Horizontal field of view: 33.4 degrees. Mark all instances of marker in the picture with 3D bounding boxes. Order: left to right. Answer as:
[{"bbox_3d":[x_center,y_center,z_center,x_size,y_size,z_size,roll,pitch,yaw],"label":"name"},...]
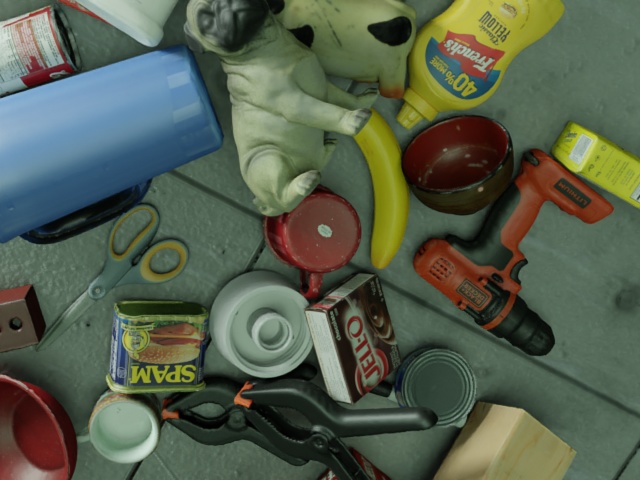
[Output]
[{"bbox_3d":[0.106,0.179,1.184,0.121,0.020,0.020,23,103,-11],"label":"marker"}]

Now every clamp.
[{"bbox_3d":[-0.084,0.197,1.165,0.171,0.039,0.120,-4,101,0],"label":"clamp"},{"bbox_3d":[0.009,0.209,1.109,0.210,0.036,0.165,18,122,15],"label":"clamp"}]

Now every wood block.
[{"bbox_3d":[0.173,0.287,1.142,0.090,0.091,0.206,38,74,-17],"label":"wood block"}]

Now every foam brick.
[{"bbox_3d":[-0.331,0.084,1.103,0.078,0.051,0.053,-13,107,-1],"label":"foam brick"}]

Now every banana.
[{"bbox_3d":[0.056,-0.067,1.101,0.070,0.037,0.198,-16,107,17],"label":"banana"}]

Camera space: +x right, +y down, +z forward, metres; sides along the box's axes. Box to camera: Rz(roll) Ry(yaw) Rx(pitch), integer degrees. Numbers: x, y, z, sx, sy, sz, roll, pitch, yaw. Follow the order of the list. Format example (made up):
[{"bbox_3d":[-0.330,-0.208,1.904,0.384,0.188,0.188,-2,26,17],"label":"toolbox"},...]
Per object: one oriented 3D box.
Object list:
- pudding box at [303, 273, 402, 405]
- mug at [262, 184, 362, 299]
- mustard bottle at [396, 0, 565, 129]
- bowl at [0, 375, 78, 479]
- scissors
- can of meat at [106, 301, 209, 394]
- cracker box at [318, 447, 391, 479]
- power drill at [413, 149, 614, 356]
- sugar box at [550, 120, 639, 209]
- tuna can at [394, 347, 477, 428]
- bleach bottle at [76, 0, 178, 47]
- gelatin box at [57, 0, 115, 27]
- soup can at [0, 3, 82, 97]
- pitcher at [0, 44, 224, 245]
[{"bbox_3d":[0.036,0.103,1.120,0.039,0.089,0.113,-2,113,43],"label":"pudding box"},{"bbox_3d":[-0.007,0.001,1.077,0.093,0.081,0.117,5,94,-13],"label":"mug"},{"bbox_3d":[0.144,-0.187,1.058,0.096,0.058,0.192,39,100,-15],"label":"mustard bottle"},{"bbox_3d":[-0.309,0.211,1.120,0.162,0.055,0.162,6,104,27],"label":"bowl"},{"bbox_3d":[-0.212,0.055,1.123,0.096,0.016,0.202,29,103,-12],"label":"scissors"},{"bbox_3d":[-0.168,0.110,1.115,0.102,0.057,0.084,1,104,-21],"label":"can of meat"},{"bbox_3d":[0.057,0.364,1.209,0.213,0.072,0.164,43,97,-14],"label":"cracker box"},{"bbox_3d":[0.219,0.013,1.124,0.184,0.057,0.188,36,100,-14],"label":"power drill"},{"bbox_3d":[0.330,-0.057,1.095,0.176,0.093,0.048,25,104,-12],"label":"sugar box"},{"bbox_3d":[0.125,0.160,1.160,0.086,0.034,0.086,0,89,-12],"label":"tuna can"},{"bbox_3d":[-0.129,-0.310,0.979,0.102,0.068,0.251,32,87,-14],"label":"bleach bottle"},{"bbox_3d":[-0.213,-0.253,1.023,0.089,0.030,0.073,24,103,-11],"label":"gelatin box"},{"bbox_3d":[-0.288,-0.178,1.020,0.102,0.068,0.068,-18,107,1],"label":"soup can"},{"bbox_3d":[-0.218,-0.092,1.030,0.243,0.149,0.145,-20,91,-2],"label":"pitcher"}]
